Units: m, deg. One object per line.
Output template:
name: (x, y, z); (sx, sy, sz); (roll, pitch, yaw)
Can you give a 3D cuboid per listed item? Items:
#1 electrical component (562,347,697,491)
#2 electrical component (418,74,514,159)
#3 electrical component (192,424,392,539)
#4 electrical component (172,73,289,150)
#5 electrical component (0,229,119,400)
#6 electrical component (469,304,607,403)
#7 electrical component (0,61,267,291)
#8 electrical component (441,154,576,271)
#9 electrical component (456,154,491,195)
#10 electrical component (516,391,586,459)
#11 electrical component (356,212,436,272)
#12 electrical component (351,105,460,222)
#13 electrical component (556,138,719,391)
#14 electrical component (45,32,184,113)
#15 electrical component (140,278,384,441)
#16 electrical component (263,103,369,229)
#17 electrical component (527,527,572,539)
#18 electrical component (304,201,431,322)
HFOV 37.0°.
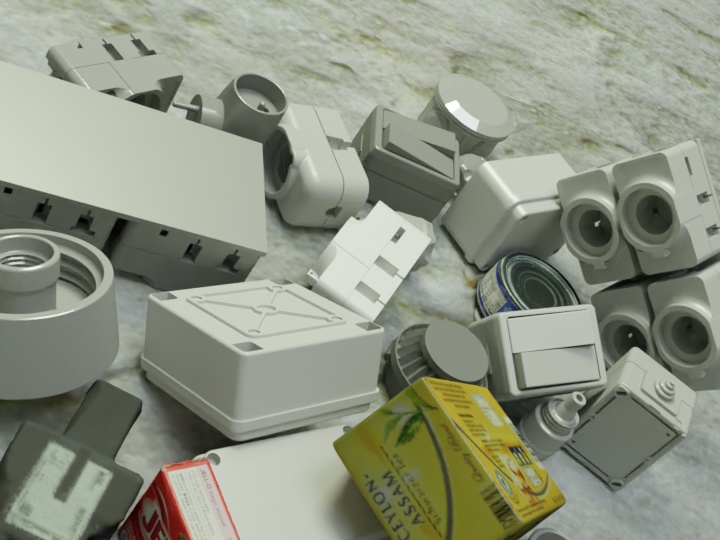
electrical component: (0.203, 0.104, 0.798); (0.062, 0.096, 0.061); (38, 39, 1)
electrical component: (0.096, -0.137, 0.985); (0.080, 0.051, 0.080); (20, 43, -20)
electrical component: (-0.044, 0.139, 0.617); (0.113, 0.057, 0.078); (-5, 55, -39)
electrical component: (-0.104, -0.107, 0.792); (0.079, 0.077, 0.044); (10, 47, -28)
electrical component: (-0.188, 0.016, 0.597); (0.108, 0.060, 0.108); (7, 29, -4)
electrical component: (0.138, 0.061, 0.789); (0.096, 0.061, 0.061); (-4, 80, -19)
electrical component: (-0.161, -0.055, 0.714); (0.186, 0.060, 0.105); (16, 44, -24)
electrical component: (0.136, -0.049, 0.911); (0.113, 0.078, 0.057); (-11, 57, -42)
electrical component: (0.099, -0.086, 0.953); (0.035, 0.035, 0.061); (49, 39, 14)
electrical component: (0.140, 0.109, 0.775); (0.035, 0.061, 0.035); (20, 43, -20)
electrical component: (0.024, -0.025, 0.833); (0.062, 0.043, 0.043); (15, 45, -22)
electrical component: (0.043, -0.086, 0.891); (0.096, 0.061, 0.061); (22, 42, -17)
electrical component: (0.234, 0.003, 0.853); (0.060, 0.105, 0.186); (-21, 95, -42)
electrical component: (-0.180, -0.131, 0.781); (0.089, 0.050, 0.055); (-24, 68, -46)
electrical component: (-0.060, 0.049, 0.655); (0.109, 0.056, 0.109); (-7, 22, -41)
electrical component: (-0.041, -0.081, 0.831); (0.059, 0.053, 0.095); (2, 51, -34)
electrical component: (0.109, 0.194, 0.676); (0.045, 0.055, 0.045); (20, 43, -20)
electrical component: (0.000, 0.000, 0.770); (0.056, 0.050, 0.089); (37, 58, 0)
